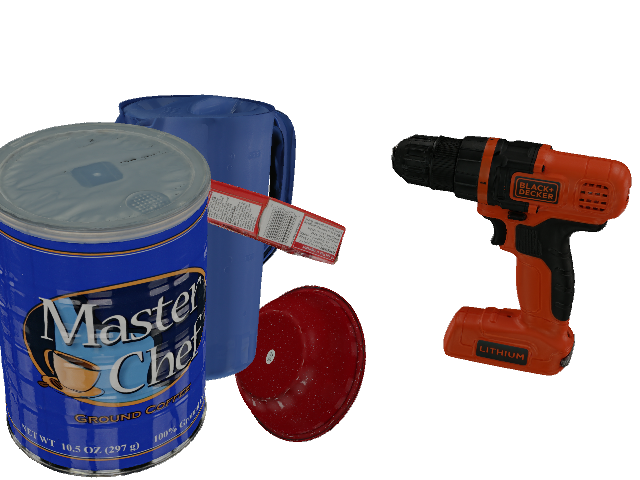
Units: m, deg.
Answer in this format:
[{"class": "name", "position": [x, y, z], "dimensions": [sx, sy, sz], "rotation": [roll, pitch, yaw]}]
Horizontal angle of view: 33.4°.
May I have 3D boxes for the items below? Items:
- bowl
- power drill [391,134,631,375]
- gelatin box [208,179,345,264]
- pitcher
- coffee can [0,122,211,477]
[{"class": "bowl", "position": [-0.034, 0.119, 1.074], "dimensions": [0.162, 0.162, 0.055], "rotation": [0, -13, 40]}, {"class": "power drill", "position": [0.142, 0.009, 0.854], "dimensions": [0.185, 0.188, 0.057], "rotation": [11, 29, 18]}, {"class": "gelatin box", "position": [-0.037, -0.013, 0.710], "dimensions": [0.073, 0.030, 0.089], "rotation": [18, -1, 38]}, {"class": "pitcher", "position": [-0.101, -0.007, 0.949], "dimensions": [0.149, 0.243, 0.145], "rotation": [2, 16, 1]}, {"class": "coffee can", "position": [-0.105, 0.028, 0.517], "dimensions": [0.103, 0.140, 0.103], "rotation": [3, 32, -2]}]
